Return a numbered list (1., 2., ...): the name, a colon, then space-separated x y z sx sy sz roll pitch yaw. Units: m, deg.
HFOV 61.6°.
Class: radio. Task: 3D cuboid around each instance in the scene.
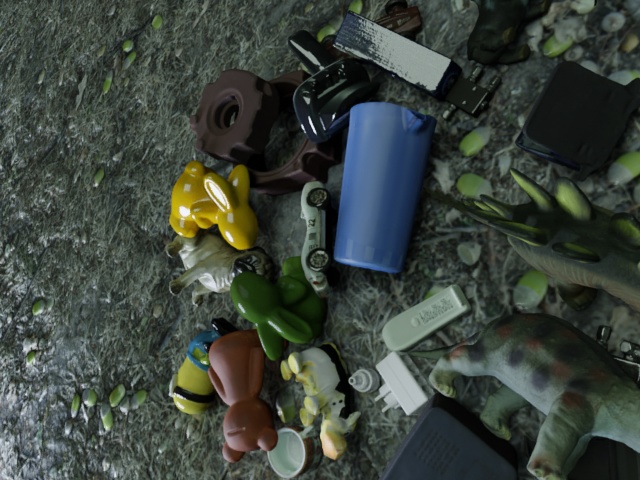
1. radio: 0.144 0.329 0.691 0.131 0.073 0.229 33 101 17

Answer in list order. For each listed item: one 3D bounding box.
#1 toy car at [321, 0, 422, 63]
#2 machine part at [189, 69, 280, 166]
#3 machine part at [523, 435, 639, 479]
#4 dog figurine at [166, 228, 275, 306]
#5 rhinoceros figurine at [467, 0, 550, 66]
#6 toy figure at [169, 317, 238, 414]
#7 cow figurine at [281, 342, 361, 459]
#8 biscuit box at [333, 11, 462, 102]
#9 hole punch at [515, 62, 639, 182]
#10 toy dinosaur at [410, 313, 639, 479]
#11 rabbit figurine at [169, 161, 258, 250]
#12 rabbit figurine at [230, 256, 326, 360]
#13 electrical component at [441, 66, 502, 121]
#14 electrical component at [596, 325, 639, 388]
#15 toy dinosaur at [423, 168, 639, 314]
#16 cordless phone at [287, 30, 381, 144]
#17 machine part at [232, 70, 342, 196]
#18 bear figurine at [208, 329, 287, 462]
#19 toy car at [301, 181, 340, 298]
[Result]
1. toy car: 0.079 -0.347 0.938 0.202 0.053 0.089 -19 65 32
2. machine part: -0.155 -0.221 0.964 0.179 0.056 0.179 -9 73 32
3. machine part: 0.311 0.263 0.630 0.139 0.039 0.084 -3 82 33
4. dog figurine: -0.174 0.027 1.009 0.191 0.121 0.172 -17 72 16
5. rhinoceros figurine: 0.273 -0.350 0.793 0.112 0.073 0.190 15 89 47
6. toy figure: -0.211 0.232 0.982 0.089 0.082 0.180 38 99 37
7. cow figurine: 0.015 0.241 0.822 0.167 0.098 0.068 63 147 23
8. biscuit box: 0.122 -0.292 0.855 0.203 0.059 0.062 36 111 22
9. hole punch: 0.330 -0.155 0.702 0.116 0.092 0.142 29 94 6
10. toy dinosaur: 0.258 0.153 0.615 0.192 0.131 0.405 -50 33 -2
11. rabbit figurine: -0.171 -0.060 0.959 0.173 0.122 0.162 41 130 23
12. rabbit figurine: -0.076 0.109 0.860 0.121 0.170 0.159 -35 60 24
13. electrical component: 0.228 -0.215 0.817 0.063 0.021 0.094 45 105 34
14. electrical component: 0.347 0.159 0.625 0.078 0.045 0.102 23 92 35
15. toy dinosaur: 0.281 -0.002 0.619 0.105 0.198 0.472 -57 21 -3
16. cordless phone: -0.008 -0.263 0.877 0.146 0.088 0.184 -39 81 -26
17. machine part: -0.064 -0.192 0.979 0.202 0.087 0.201 -10 74 35
18. bear figurine: -0.109 0.248 0.880 0.120 0.132 0.196 -33 66 25
19. toy car: -0.002 -0.003 0.873 0.056 0.073 0.202 -7 59 11
